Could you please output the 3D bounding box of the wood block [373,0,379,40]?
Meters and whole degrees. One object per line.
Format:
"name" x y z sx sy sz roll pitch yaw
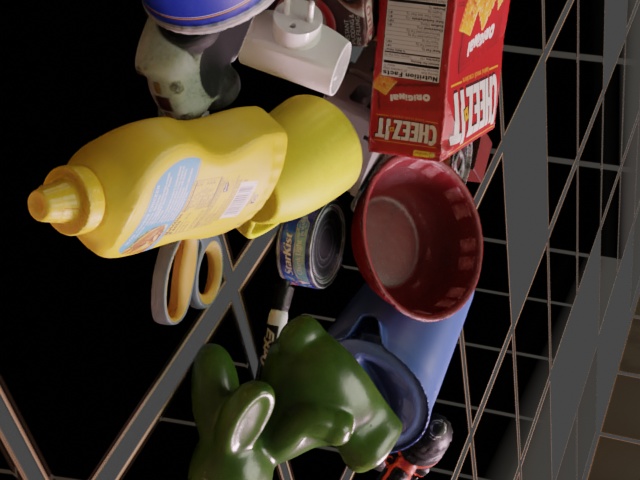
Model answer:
"wood block" 0.054 -0.236 0.950 0.205 0.091 0.090 -33 129 -61

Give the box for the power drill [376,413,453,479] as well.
"power drill" 0.069 0.270 1.115 0.187 0.057 0.184 -52 171 -21

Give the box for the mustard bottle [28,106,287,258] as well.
"mustard bottle" -0.104 -0.034 0.671 0.191 0.058 0.096 -17 148 -55

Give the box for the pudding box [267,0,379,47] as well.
"pudding box" -0.003 -0.209 0.827 0.039 0.090 0.113 -51 143 -52

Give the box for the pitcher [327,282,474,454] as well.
"pitcher" 0.079 0.106 1.104 0.145 0.149 0.242 47 36 -7

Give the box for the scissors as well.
"scissors" -0.085 -0.032 0.799 0.096 0.016 0.202 35 67 -67

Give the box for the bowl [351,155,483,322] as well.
"bowl" 0.081 -0.001 1.011 0.161 0.055 0.162 8 78 -40

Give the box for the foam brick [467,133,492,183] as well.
"foam brick" 0.155 -0.104 1.253 0.051 0.078 0.053 41 61 -65

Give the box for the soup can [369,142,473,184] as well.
"soup can" 0.098 -0.088 1.092 0.068 0.102 0.068 10 90 -67

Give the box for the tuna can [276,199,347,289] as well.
"tuna can" -0.006 0.001 0.972 0.086 0.034 0.086 9 90 -67

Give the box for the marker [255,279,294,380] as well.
"marker" -0.042 0.094 0.943 0.020 0.020 0.121 23 78 -66

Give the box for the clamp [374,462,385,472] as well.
"clamp" 0.074 0.210 1.237 0.164 0.036 0.210 -48 142 -43

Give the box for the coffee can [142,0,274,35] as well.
"coffee can" -0.083 -0.206 0.626 0.140 0.103 0.102 65 41 -53

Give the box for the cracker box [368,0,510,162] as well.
"cracker box" 0.108 -0.186 0.884 0.164 0.072 0.214 -32 129 -60
